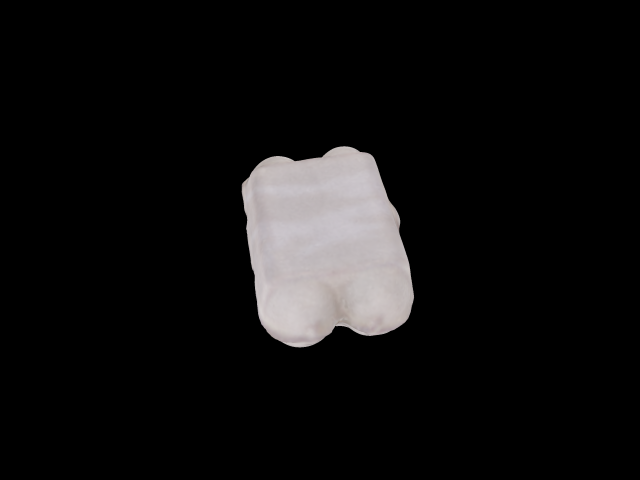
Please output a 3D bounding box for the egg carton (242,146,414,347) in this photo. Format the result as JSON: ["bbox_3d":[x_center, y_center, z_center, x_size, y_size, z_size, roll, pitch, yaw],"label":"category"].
[{"bbox_3d":[0.004,0.001,0.400,0.107,0.069,0.150,-9,54,-7],"label":"egg carton"}]
